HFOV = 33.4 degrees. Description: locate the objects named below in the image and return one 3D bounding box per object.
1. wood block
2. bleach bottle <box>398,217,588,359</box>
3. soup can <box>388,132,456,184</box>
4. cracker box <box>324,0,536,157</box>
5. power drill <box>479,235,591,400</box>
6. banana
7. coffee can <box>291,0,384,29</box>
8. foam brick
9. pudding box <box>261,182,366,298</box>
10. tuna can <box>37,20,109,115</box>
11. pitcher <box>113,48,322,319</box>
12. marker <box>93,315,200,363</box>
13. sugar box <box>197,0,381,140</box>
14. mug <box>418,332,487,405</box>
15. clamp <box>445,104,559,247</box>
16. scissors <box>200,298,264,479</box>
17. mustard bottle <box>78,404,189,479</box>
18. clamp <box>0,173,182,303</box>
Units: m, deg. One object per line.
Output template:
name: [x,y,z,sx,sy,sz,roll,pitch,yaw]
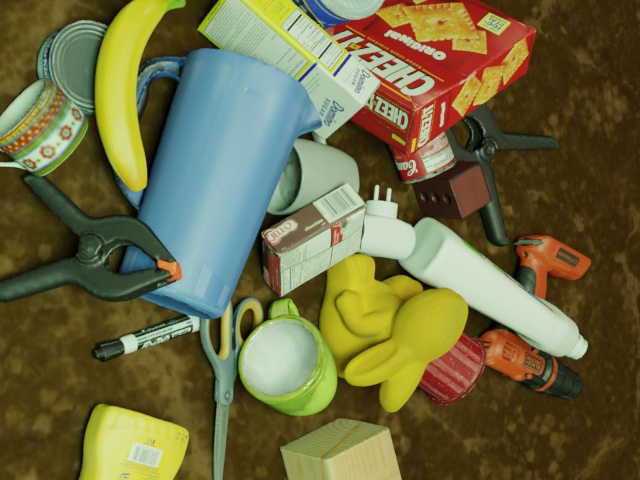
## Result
wood block: [0.040,0.309,1.152,0.090,0.090,0.206,-20,101,-35]
bleach bottle: [0.214,0.069,1.259,0.250,0.103,0.068,32,95,-22]
soup can: [0.109,-0.125,1.233,0.068,0.069,0.102,-32,107,-34]
cracker box: [0.107,-0.201,1.171,0.213,0.164,0.072,-35,147,-33]
power drill: [0.291,0.100,1.373,0.184,0.057,0.187,27,73,-34]
banana: [-0.174,-0.146,0.984,0.069,0.037,0.198,14,80,-17]
coffee can: [-0.011,-0.266,1.099,0.102,0.141,0.103,1,88,-38]
foam brick: [0.154,-0.060,1.257,0.051,0.078,0.053,-30,109,-26]
pudding box: [-0.007,0.001,1.113,0.113,0.090,0.039,-29,64,-18]
tuna can: [-0.221,-0.161,1.002,0.085,0.034,0.086,1,88,-38]
pitcher: [-0.116,-0.056,1.032,0.144,0.149,0.243,32,72,-49]
marker: [-0.167,0.095,1.044,0.120,0.020,0.020,-17,99,-37]
sugar box: [-0.032,-0.187,1.079,0.176,0.093,0.048,39,59,-11]
mug: [0.131,0.123,1.238,0.081,0.093,0.117,37,36,-26]
clamp: [0.198,-0.100,1.321,0.209,0.036,0.164,31,76,-29]
scissors: [-0.087,0.146,1.104,0.096,0.016,0.202,-22,112,-49]
mustard bottle: [-0.193,0.256,0.994,0.096,0.058,0.191,26,73,-35]
clamp: [-0.206,0.001,0.955,0.171,0.039,0.120,4,83,4]
